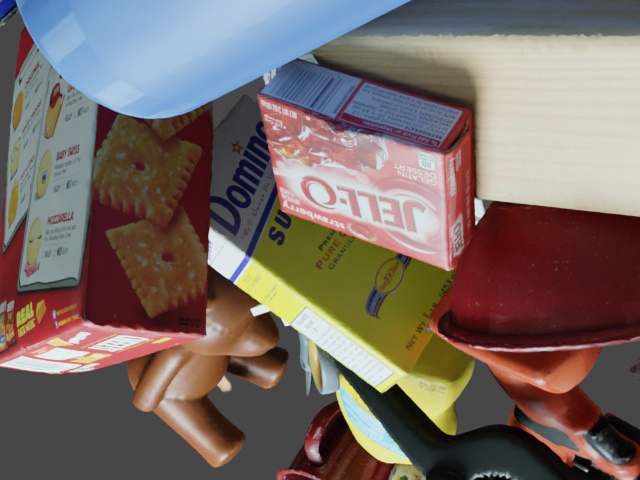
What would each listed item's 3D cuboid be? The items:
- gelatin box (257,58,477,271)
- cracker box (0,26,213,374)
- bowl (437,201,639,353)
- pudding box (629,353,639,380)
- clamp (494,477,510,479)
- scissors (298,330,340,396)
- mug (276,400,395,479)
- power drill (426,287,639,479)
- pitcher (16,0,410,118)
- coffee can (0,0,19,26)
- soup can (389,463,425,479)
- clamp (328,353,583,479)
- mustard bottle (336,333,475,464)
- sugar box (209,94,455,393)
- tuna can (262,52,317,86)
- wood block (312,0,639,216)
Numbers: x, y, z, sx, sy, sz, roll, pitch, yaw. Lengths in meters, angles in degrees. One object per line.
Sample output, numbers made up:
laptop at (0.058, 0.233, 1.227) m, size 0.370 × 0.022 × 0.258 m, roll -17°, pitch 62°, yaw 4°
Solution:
gelatin box at (0.021, -0.031, 0.452) m, size 0.089 × 0.030 × 0.073 m, roll 21°, pitch 146°, yaw 24°
cracker box at (-0.119, -0.041, 0.586) m, size 0.072 × 0.213 × 0.164 m, roll 10°, pitch 162°, yaw -30°
bowl at (0.128, 0.001, 0.486) m, size 0.162 × 0.161 × 0.055 m, roll -5°, pitch 100°, yaw 49°
pudding box at (0.227, 0.064, 0.550) m, size 0.090 × 0.039 × 0.114 m, roll 33°, pitch 150°, yaw 4°
clamp at (0.134, 0.165, 0.713) m, size 0.120 × 0.039 × 0.171 m, roll 38°, pitch 177°, yaw -5°
scissors at (-0.002, 0.102, 0.811) m, size 0.202 × 0.016 × 0.096 m, roll 86°, pitch 168°, yaw -51°
mug at (0.019, 0.179, 0.879) m, size 0.093 × 0.081 × 0.117 m, roll 9°, pitch 141°, yaw 37°
power drill at (0.153, 0.102, 0.608) m, size 0.185 × 0.057 × 0.187 m, roll 25°, pitch 157°, yaw 52°
pitcher at (-0.008, -0.143, 0.376) m, size 0.145 × 0.149 × 0.243 m, roll 40°, pitch 140°, yaw -26°
coffee can at (-0.240, -0.180, 0.615) m, size 0.103 × 0.102 × 0.140 m, roll -4°, pitch 132°, yaw 48°
soup can at (0.112, 0.207, 0.841) m, size 0.102 × 0.068 × 0.068 m, roll 12°, pitch 143°, yaw 34°
clamp at (0.075, 0.141, 0.625) m, size 0.210 × 0.164 × 0.036 m, roll -6°, pitch 169°, yaw 37°
mustard bottle at (0.056, 0.113, 0.772) m, size 0.096 × 0.058 × 0.192 m, roll 31°, pitch 150°, yaw 20°
sugar box at (-0.004, 0.001, 0.641) m, size 0.176 × 0.093 × 0.048 m, roll 37°, pitch 149°, yaw -4°
tuna can at (0.014, -0.083, 0.564) m, size 0.086 × 0.033 × 0.086 m, roll 25°, pitch 149°, yaw 17°
wood block at (0.111, -0.071, 0.427) m, size 0.206 × 0.090 × 0.090 m, roll 9°, pitch 140°, yaw 38°
